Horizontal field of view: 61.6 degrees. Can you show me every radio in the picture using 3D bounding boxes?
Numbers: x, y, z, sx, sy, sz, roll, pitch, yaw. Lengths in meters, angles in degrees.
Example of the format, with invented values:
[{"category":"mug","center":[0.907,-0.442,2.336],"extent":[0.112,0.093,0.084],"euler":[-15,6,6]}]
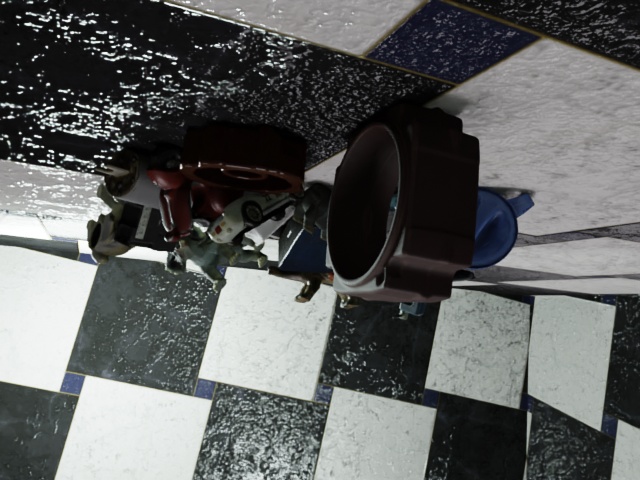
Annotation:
[{"category":"radio","center":[-0.002,-0.003,1.119],"extent":[0.131,0.073,0.229],"euler":[5,156,-16]}]

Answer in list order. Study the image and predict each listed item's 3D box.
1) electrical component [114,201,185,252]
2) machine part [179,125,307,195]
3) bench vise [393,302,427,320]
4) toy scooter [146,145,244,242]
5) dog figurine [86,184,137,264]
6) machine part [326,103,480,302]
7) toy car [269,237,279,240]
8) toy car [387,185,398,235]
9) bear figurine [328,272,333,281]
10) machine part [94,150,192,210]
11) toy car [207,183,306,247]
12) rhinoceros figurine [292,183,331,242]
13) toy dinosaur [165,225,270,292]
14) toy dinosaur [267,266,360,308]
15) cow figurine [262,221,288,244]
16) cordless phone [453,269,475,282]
[{"category":"electrical component","center":[-0.307,-0.038,1.011],"extent":[0.058,0.114,0.134],"euler":[23,-175,33]},{"category":"machine part","center":[-0.101,-0.105,0.724],"extent":[0.179,0.056,0.179],"euler":[5,173,1]},{"category":"bench vise","center":[0.239,0.073,1.222],"extent":[0.224,0.240,0.128],"euler":[18,-174,37]},{"category":"toy scooter","center":[-0.189,-0.058,0.820],"extent":[0.075,0.135,0.183],"euler":[-2,171,34]},{"category":"dog figurine","center":[-0.351,-0.021,1.076],"extent":[0.190,0.172,0.121],"euler":[20,175,-39]},{"category":"machine part","center":[0.080,-0.034,0.596],"extent":[0.087,0.201,0.201],"euler":[10,171,-22]},{"category":"toy car","center":[-0.141,-0.027,1.311],"extent":[0.202,0.053,0.089],"euler":[10,176,-9]},{"category":"toy car","center":[0.113,-0.047,0.852],"extent":[0.162,0.103,0.109],"euler":[-4,168,37]},{"category":"bear figurine","center":[0.108,0.036,1.364],"extent":[0.196,0.132,0.120],"euler":[7,146,33]},{"category":"machine part","center":[-0.252,-0.086,0.864],"extent":[0.079,0.079,0.243],"euler":[0,172,30]},{"category":"toy car","center":[-0.093,-0.049,0.847],"extent":[0.073,0.056,0.202],"euler":[-39,178,39]},{"category":"rhinoceros figurine","center":[0.042,-0.038,0.965],"extent":[0.190,0.112,0.073],"euler":[25,-174,-30]},{"category":"toy dinosaur","center":[-0.258,0.014,1.413],"extent":[0.192,0.131,0.405],"euler":[33,-156,17]},{"category":"toy dinosaur","center":[0.074,0.090,1.505],"extent":[0.471,0.198,0.105],"euler":[8,170,-25]},{"category":"cow figurine","center":[-0.068,-0.028,1.229],"extent":[0.167,0.068,0.098],"euler":[6,164,-20]},{"category":"cordless phone","center":[0.202,0.063,1.042],"extent":[0.184,0.088,0.146],"euler":[0,176,13]}]
